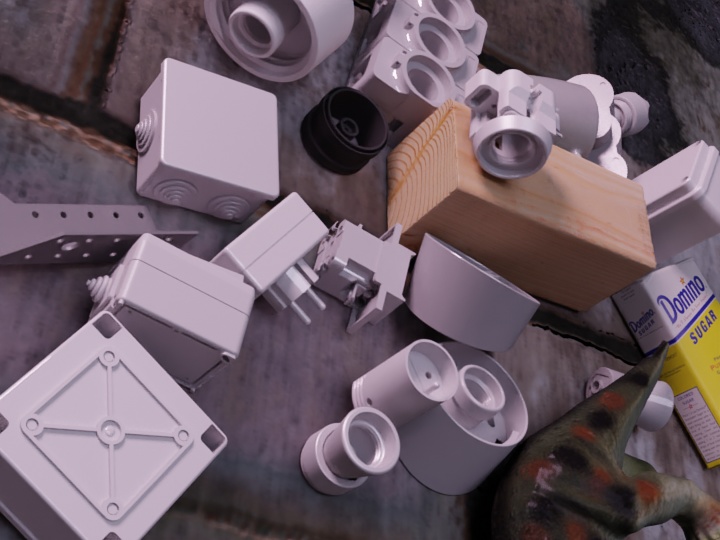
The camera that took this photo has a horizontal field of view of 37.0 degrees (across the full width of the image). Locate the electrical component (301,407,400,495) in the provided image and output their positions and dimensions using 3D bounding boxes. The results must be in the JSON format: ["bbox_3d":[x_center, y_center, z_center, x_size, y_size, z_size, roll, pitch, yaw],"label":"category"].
[{"bbox_3d":[-0.007,0.118,0.698,0.045,0.055,0.045,19,55,-29],"label":"electrical component"}]

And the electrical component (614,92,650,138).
[{"bbox_3d":[0.257,-0.153,1.070,0.062,0.043,0.043,-19,78,-42],"label":"electrical component"}]

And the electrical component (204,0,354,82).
[{"bbox_3d":[-0.066,-0.191,0.803,0.108,0.108,0.060,42,53,-10],"label":"electrical component"}]

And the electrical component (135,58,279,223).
[{"bbox_3d":[-0.107,-0.087,0.747,0.100,0.048,0.099,15,57,-31],"label":"electrical component"}]

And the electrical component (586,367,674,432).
[{"bbox_3d":[0.221,0.105,0.894,0.065,0.044,0.044,20,54,-22],"label":"electrical component"}]

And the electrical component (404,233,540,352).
[{"bbox_3d":[0.083,0.016,0.801,0.099,0.064,0.099,22,18,-7],"label":"electrical component"}]

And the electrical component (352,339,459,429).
[{"bbox_3d":[0.025,0.082,0.726,0.043,0.081,0.043,19,53,-28],"label":"electrical component"}]

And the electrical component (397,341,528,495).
[{"bbox_3d":[0.071,0.103,0.778,0.099,0.064,0.099,25,38,-22],"label":"electrical component"}]

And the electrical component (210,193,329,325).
[{"bbox_3d":[-0.054,0.003,0.736,0.075,0.047,0.083,49,46,-4],"label":"electrical component"}]

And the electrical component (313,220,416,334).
[{"bbox_3d":[0.000,0.000,0.784,0.064,0.042,0.081,28,50,-17],"label":"electrical component"}]

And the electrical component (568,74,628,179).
[{"bbox_3d":[0.214,-0.125,0.991,0.073,0.052,0.138,64,21,-58],"label":"electrical component"}]

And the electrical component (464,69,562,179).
[{"bbox_3d":[0.113,-0.105,0.795,0.078,0.058,0.057,27,47,-23],"label":"electrical component"}]

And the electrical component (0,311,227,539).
[{"bbox_3d":[-0.150,0.098,0.600,0.108,0.056,0.108,48,46,-5],"label":"electrical component"}]

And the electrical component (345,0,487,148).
[{"bbox_3d":[0.050,-0.177,0.912,0.089,0.062,0.150,32,49,-19],"label":"electrical component"}]

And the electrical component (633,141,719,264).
[{"bbox_3d":[0.285,-0.058,0.988,0.057,0.113,0.078,44,46,-12],"label":"electrical component"}]

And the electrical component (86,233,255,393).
[{"bbox_3d":[-0.122,0.021,0.663,0.096,0.062,0.061,29,50,-21],"label":"electrical component"}]
